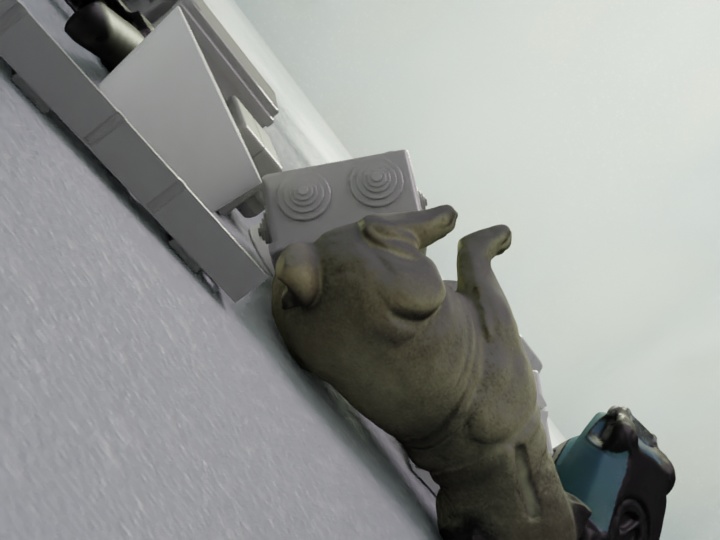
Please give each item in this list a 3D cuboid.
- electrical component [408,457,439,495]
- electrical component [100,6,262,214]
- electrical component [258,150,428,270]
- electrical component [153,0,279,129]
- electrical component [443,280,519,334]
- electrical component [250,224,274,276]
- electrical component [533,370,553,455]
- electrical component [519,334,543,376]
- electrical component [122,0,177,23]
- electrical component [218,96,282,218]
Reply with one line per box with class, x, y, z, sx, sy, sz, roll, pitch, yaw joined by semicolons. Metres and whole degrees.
electrical component;0.051;0.108;0.680;0.081;0.042;0.063;49;10;-29
electrical component;-0.089;-0.080;0.571;0.099;0.064;0.099;52;6;-7
electrical component;-0.009;-0.026;0.623;0.099;0.100;0.048;87;-8;-72
electrical component;-0.116;-0.151;0.821;0.108;0.056;0.108;51;6;-17
electrical component;0.059;0.057;0.712;0.099;0.099;0.064;51;34;-24
electrical component;-0.026;0.000;0.721;0.099;0.064;0.099;57;-7;11
electrical component;0.116;0.108;0.797;0.076;0.047;0.065;113;-29;-71
electrical component;0.108;0.104;0.938;0.062;0.096;0.061;13;-26;42
electrical component;-0.177;-0.231;0.867;0.065;0.047;0.077;57;7;34
electrical component;-0.071;-0.059;0.675;0.076;0.047;0.065;50;6;-27
